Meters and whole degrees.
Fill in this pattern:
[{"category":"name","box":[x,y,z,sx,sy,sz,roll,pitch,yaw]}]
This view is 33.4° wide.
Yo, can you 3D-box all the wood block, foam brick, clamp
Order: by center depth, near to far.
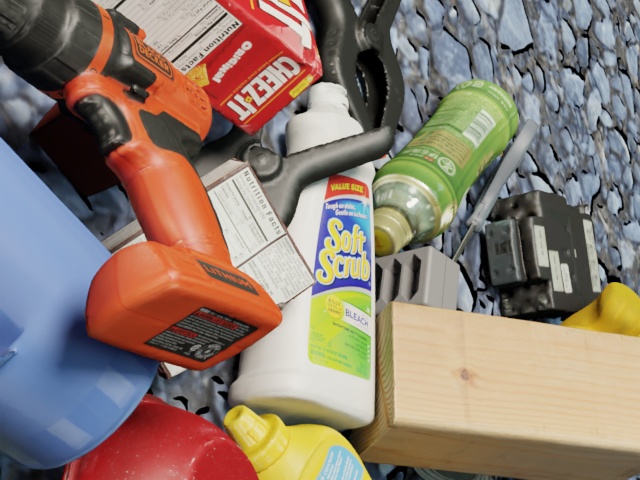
[{"category":"foam brick","box":[-0.123,-0.074,0.639,0.053,0.051,0.078,51,46,-25]},{"category":"clamp","box":[-0.029,-0.045,0.707,0.120,0.039,0.171,26,68,7]},{"category":"wood block","box":[0.134,0.114,0.764,0.206,0.090,0.091,9,59,-14]},{"category":"clamp","box":[0.023,-0.165,0.849,0.164,0.036,0.210,17,66,-45]}]

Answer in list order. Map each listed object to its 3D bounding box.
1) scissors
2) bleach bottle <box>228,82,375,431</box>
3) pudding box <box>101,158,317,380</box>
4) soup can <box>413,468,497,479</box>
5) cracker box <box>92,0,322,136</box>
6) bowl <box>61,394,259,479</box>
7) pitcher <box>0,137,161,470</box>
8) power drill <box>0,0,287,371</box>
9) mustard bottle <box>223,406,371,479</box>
[{"category":"scissors","box":[0.145,-0.034,0.923,0.016,0.096,0.201,30,46,4]},{"category":"bleach bottle","box":[-0.005,0.001,0.747,0.102,0.068,0.251,26,57,-43]},{"category":"pudding box","box":[-0.071,0.017,0.644,0.113,0.039,0.090,-34,106,-17]},{"category":"soup can","box":[0.116,0.139,0.839,0.068,0.069,0.102,46,48,-30]},{"category":"cracker box","box":[-0.099,-0.186,0.645,0.213,0.072,0.164,35,29,-36]},{"category":"bowl","box":[-0.073,0.160,0.591,0.162,0.055,0.162,45,37,-50]},{"category":"pitcher","box":[-0.181,0.006,0.482,0.242,0.145,0.149,48,46,-33]},{"category":"power drill","box":[-0.095,-0.038,0.511,0.184,0.057,0.188,29,35,-56]},{"category":"mustard bottle","box":[-0.001,0.178,0.697,0.191,0.058,0.096,54,49,-24]}]
